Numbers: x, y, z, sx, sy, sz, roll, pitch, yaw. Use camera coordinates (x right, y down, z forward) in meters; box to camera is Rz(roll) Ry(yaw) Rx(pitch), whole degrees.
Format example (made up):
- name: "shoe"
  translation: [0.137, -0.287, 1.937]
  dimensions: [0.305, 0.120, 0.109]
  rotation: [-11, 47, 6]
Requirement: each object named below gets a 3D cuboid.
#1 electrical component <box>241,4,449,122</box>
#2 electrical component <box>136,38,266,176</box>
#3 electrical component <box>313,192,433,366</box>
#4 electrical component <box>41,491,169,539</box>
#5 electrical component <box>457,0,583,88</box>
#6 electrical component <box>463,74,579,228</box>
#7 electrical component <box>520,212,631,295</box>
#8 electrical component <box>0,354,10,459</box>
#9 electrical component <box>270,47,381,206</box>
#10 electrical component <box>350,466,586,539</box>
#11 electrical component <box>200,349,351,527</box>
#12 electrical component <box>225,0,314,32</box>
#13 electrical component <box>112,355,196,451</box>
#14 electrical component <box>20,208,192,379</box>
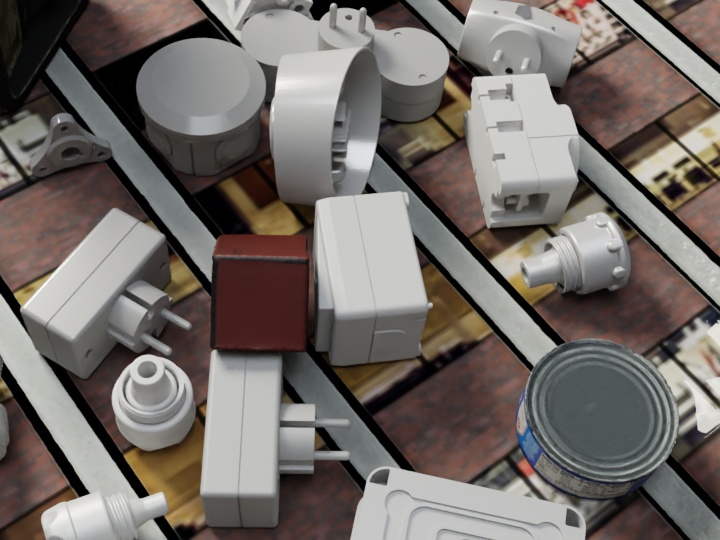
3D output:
- name: "electrical component"
  translation: [-0.010, -0.146, 0.708]
  dimensions: [0.138, 0.073, 0.052]
  rotation: [8, 57, 0]
- name: "electrical component"
  translation: [-0.100, -0.104, 0.688]
  dimensions: [0.080, 0.051, 0.080]
  rotation: [2, 58, -4]
- name: "electrical component"
  translation: [0.000, 0.000, 0.624]
  dimensions: [0.061, 0.061, 0.096]
  rotation: [-6, 59, -8]
- name: "electrical component"
  translation: [-0.129, 0.129, 0.549]
  dimensions: [0.061, 0.035, 0.035]
  rotation: [-17, 61, -18]
- name: "electrical component"
  translation: [0.106, -0.149, 0.729]
  dimensions: [0.077, 0.043, 0.079]
  rotation: [17, 30, 6]
- name: "electrical component"
  translation: [0.105, -0.077, 0.689]
  dimensions: [0.056, 0.050, 0.089]
  rotation: [-4, 58, -8]
- name: "electrical component"
  translation: [0.129, -0.005, 0.651]
  dimensions: [0.062, 0.048, 0.048]
  rotation: [-16, 60, -6]
- name: "electrical component"
  translation: [-0.211, 0.073, 0.570]
  dimensions: [0.045, 0.045, 0.055]
  rotation: [-10, 60, -11]
- name: "electrical component"
  translation: [-0.021, -0.086, 0.658]
  dimensions: [0.064, 0.099, 0.099]
  rotation: [1, 58, 3]
- name: "electrical component"
  translation: [0.049, 0.152, 0.536]
  dimensions: [0.113, 0.057, 0.078]
  rotation: [12, 57, 3]
- name: "electrical component"
  translation: [-0.043, 0.090, 0.572]
  dimensions: [0.076, 0.047, 0.083]
  rotation: [1, 57, -3]
- name: "electrical component"
  translation: [-0.068, -0.194, 0.747]
  dimensions: [0.066, 0.048, 0.055]
  rotation: [6, 46, -37]
- name: "electrical component"
  translation: [-0.110, 0.067, 0.572]
  dimensions: [0.043, 0.062, 0.043]
  rotation: [2, 58, -4]
- name: "electrical component"
  translation: [-0.132, 0.022, 0.608]
  dimensions: [0.076, 0.047, 0.083]
  rotation: [29, 60, 13]
